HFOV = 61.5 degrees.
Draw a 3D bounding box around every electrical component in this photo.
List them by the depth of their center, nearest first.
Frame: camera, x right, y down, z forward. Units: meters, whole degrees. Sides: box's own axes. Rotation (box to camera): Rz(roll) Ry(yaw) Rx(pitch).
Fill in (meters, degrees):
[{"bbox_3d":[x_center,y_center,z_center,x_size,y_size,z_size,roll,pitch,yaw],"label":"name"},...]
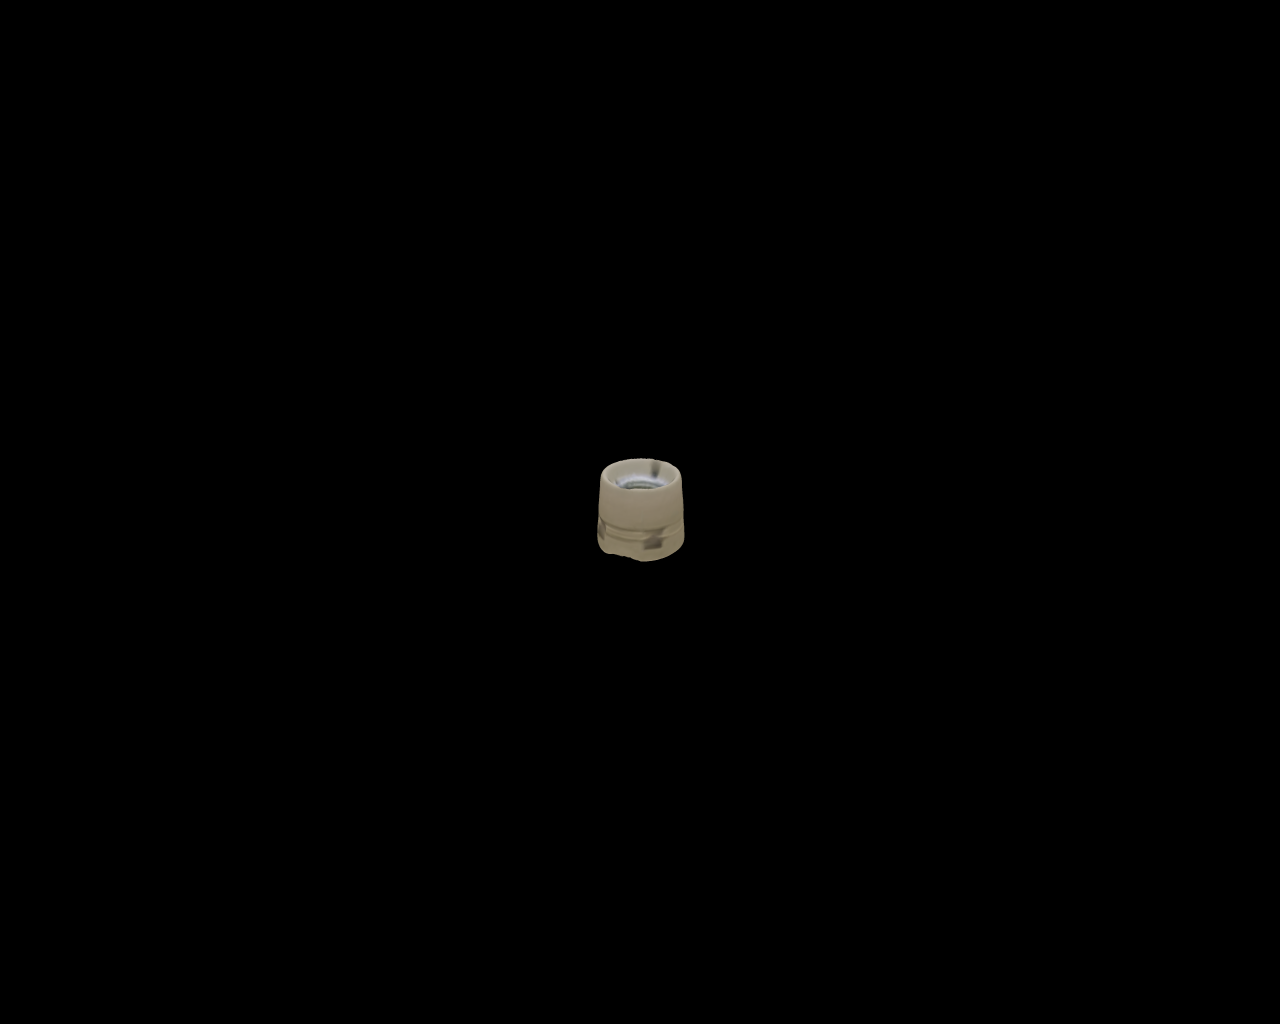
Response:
[{"bbox_3d":[0.001,-0.003,0.650,0.055,0.047,0.055,0,26,0],"label":"electrical component"}]
